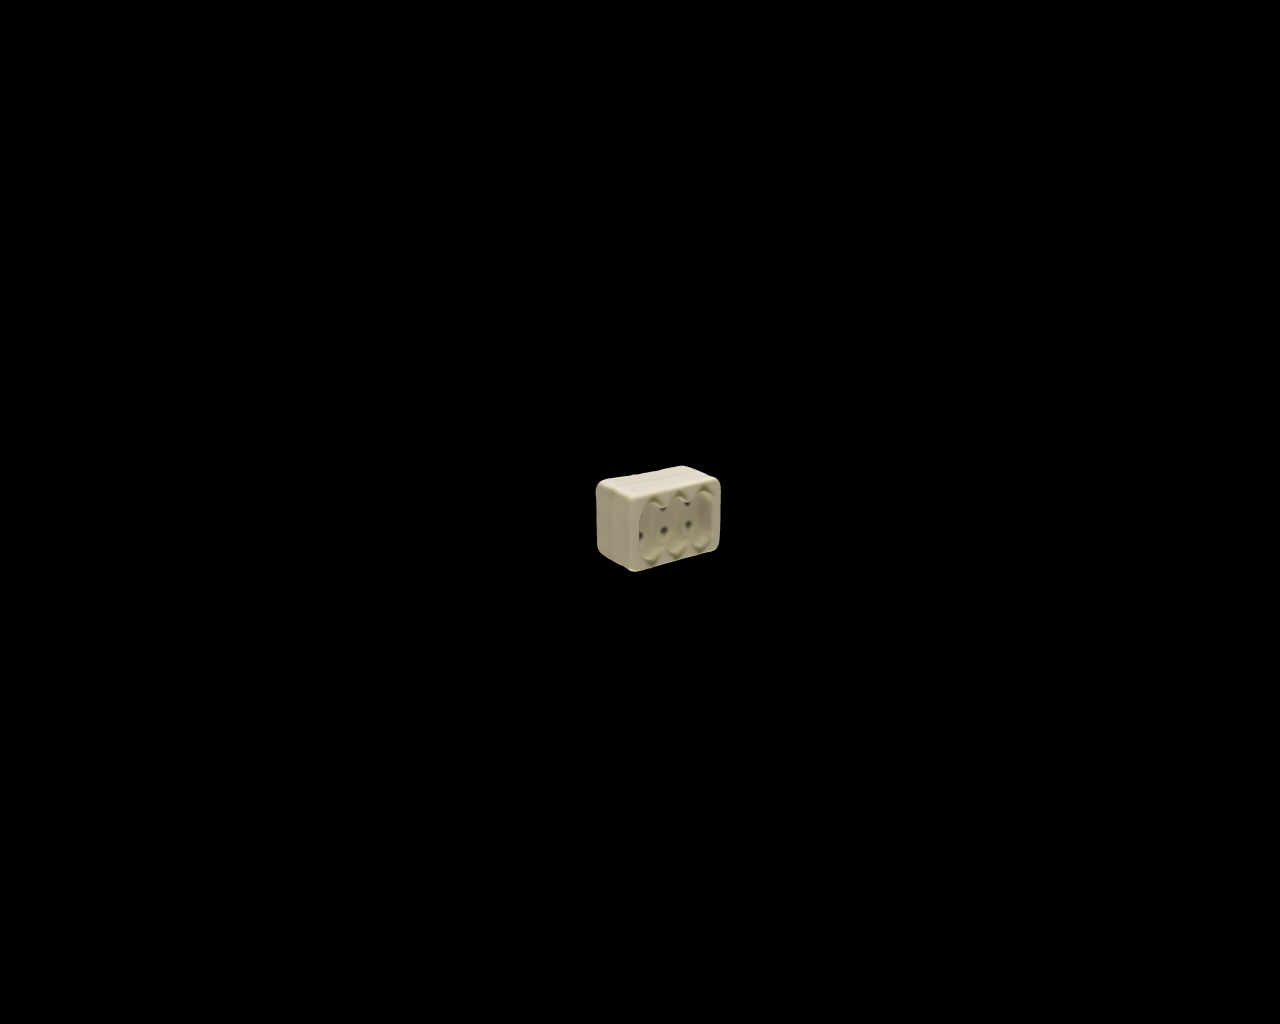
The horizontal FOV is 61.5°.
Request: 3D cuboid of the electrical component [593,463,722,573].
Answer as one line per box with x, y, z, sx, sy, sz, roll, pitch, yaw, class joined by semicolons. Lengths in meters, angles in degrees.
0.001;-0.003;0.650;0.066;0.047;0.077;-12;23;-31;electrical component
